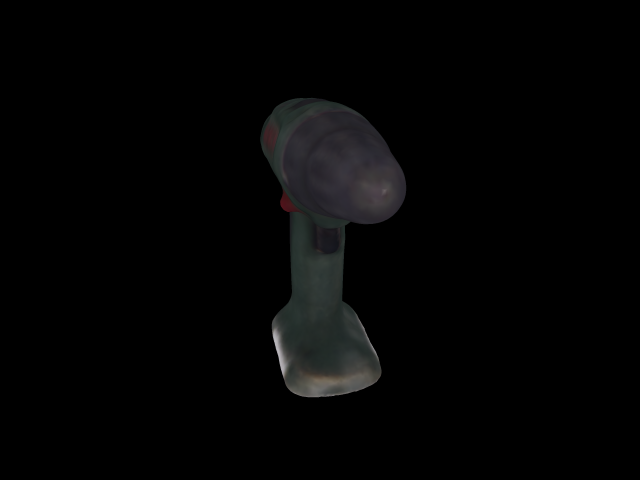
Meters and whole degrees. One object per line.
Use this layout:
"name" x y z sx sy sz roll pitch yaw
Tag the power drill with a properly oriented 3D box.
"power drill" 0.004 0.001 0.400 0.076 0.208 0.229 -8 31 -12
